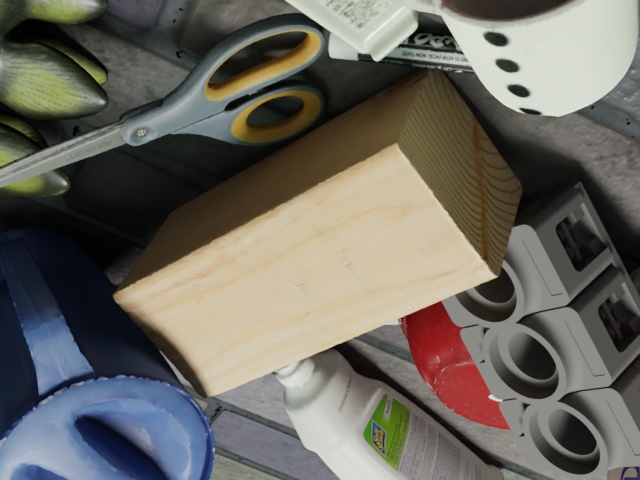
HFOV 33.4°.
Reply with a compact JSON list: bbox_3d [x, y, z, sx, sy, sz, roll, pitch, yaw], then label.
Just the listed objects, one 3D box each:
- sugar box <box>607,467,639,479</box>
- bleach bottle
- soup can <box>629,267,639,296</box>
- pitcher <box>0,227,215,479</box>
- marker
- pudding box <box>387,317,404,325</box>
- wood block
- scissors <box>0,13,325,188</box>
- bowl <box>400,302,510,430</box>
[{"bbox_3d":[0.238,0.116,0.650,0.048,0.093,0.176,20,163,-9],"label":"sugar box"},{"bbox_3d":[0.052,0.159,0.842,0.068,0.102,0.250,-24,123,33],"label":"bleach bottle"},{"bbox_3d":[0.216,0.036,0.614,0.068,0.068,0.102,26,145,-14],"label":"soup can"},{"bbox_3d":[-0.170,0.076,0.686,0.144,0.243,0.149,22,104,-34],"label":"pitcher"},{"bbox_3d":[0.065,-0.094,0.537,0.121,0.020,0.020,9,145,11],"label":"marker"},{"bbox_3d":[-0.005,0.016,0.702,0.114,0.039,0.090,-2,139,21],"label":"pudding box"},{"bbox_3d":[-0.003,0.001,0.594,0.206,0.090,0.090,-26,112,33],"label":"wood block"},{"bbox_3d":[-0.081,-0.056,0.578,0.202,0.016,0.096,-29,147,11],"label":"scissors"},{"bbox_3d":[0.127,0.084,0.727,0.162,0.055,0.162,12,145,8],"label":"bowl"}]
